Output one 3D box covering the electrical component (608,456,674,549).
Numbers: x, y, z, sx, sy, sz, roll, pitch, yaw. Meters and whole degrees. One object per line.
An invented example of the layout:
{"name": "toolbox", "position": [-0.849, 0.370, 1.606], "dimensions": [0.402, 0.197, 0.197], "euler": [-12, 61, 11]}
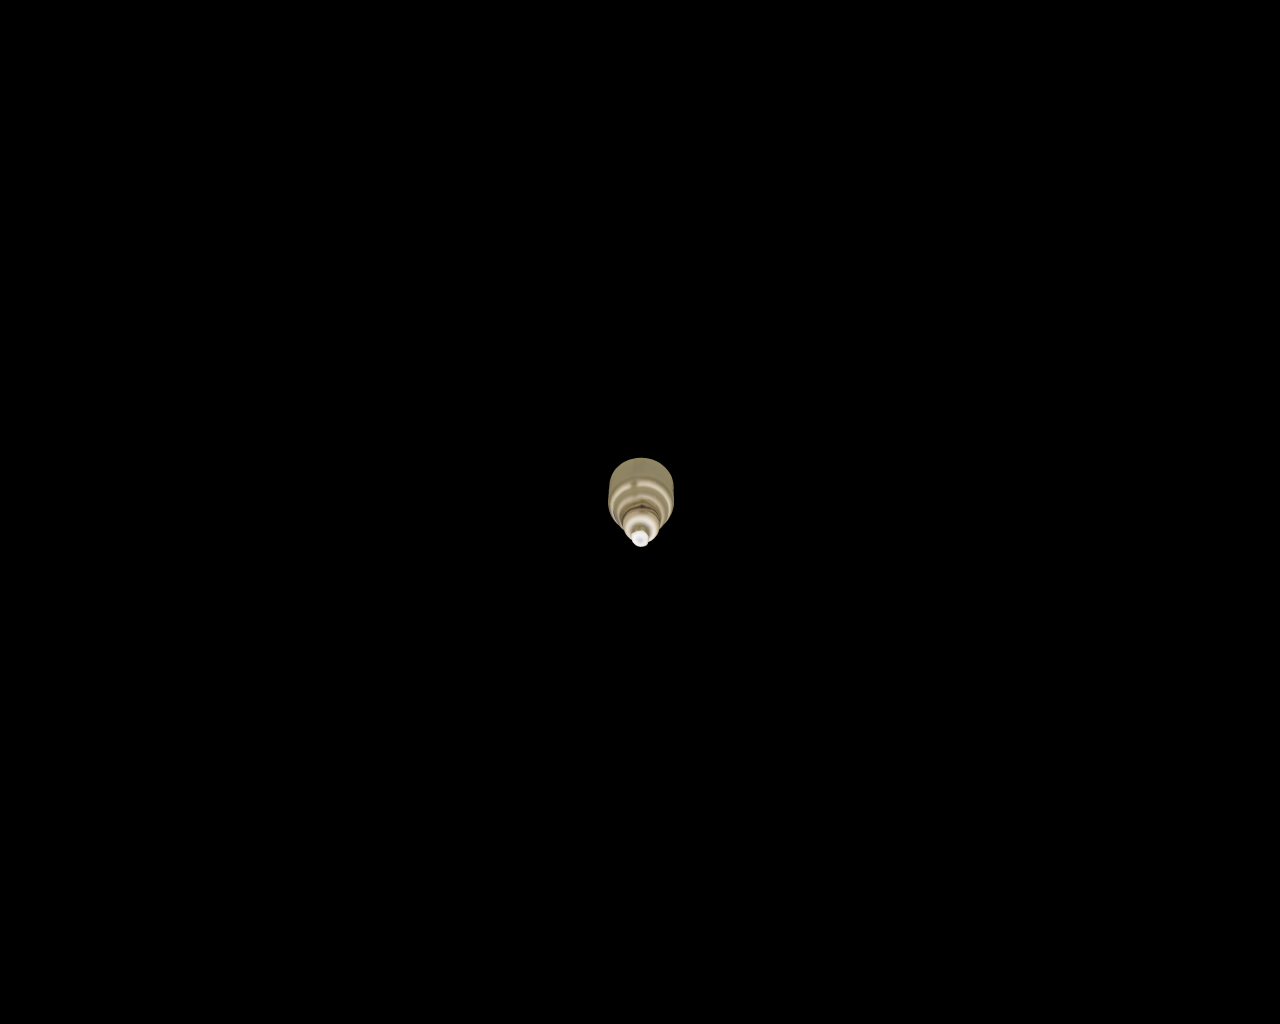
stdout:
{"name": "electrical component", "position": [0.001, -0.003, 0.650], "dimensions": [0.040, 0.040, 0.078], "euler": [0, 29, 0]}
